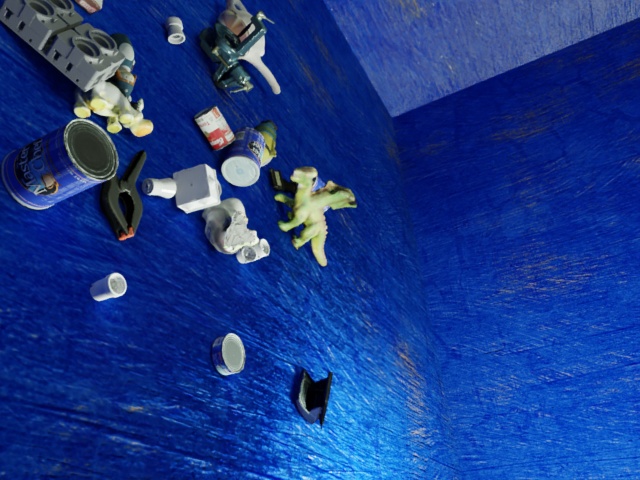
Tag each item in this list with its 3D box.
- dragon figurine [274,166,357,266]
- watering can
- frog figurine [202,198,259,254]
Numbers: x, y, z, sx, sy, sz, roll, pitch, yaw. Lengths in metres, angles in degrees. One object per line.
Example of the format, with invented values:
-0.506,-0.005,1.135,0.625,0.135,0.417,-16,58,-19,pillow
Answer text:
0.005,-0.083,1.652,0.403,0.241,0.125,50,24,-38,dragon figurine
-0.235,-0.646,1.724,0.344,0.103,0.228,65,23,-13,watering can
-0.233,-0.045,1.267,0.135,0.122,0.162,36,3,-43,frog figurine
